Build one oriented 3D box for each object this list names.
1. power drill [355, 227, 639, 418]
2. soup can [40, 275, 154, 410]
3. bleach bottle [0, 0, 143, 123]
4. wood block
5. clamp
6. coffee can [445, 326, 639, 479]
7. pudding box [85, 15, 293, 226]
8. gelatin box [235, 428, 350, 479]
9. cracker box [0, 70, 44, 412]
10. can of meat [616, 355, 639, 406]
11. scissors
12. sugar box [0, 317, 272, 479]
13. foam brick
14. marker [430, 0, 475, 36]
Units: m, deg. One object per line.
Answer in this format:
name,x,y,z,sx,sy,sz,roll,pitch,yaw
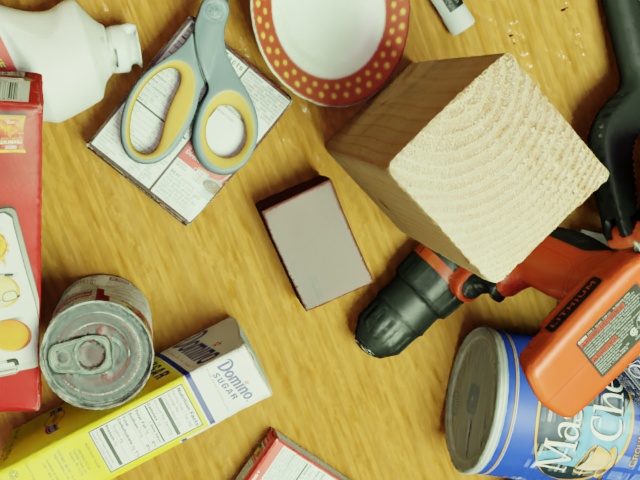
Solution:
power drill,0.120,0.036,0.689,0.184,0.188,0.057,-46,122,0
soup can,-0.142,0.062,0.691,0.068,0.102,0.068,-1,98,-9
bleach bottle,-0.240,-0.114,0.671,0.250,0.068,0.102,-10,104,-9
wood block,0.078,-0.050,0.657,0.090,0.206,0.090,-44,102,-1
clamp,0.232,-0.097,0.743,0.164,0.036,0.210,29,77,-9
coffee can,0.171,0.121,0.749,0.140,0.103,0.103,10,96,-11
pudding box,-0.087,-0.079,0.713,0.090,0.039,0.113,39,88,-10
gelatin box,-0.019,0.190,0.766,0.089,0.030,0.073,35,90,-12
cracker box,-0.252,0.001,0.646,0.164,0.072,0.214,1,118,-14
can of meat,0.241,0.072,0.688,0.102,0.057,0.084,-42,95,-14
scissors,-0.055,-0.129,0.685,0.096,0.016,0.202,31,88,-12
sugar box,-0.122,0.114,0.707,0.176,0.093,0.048,-30,102,-5
foam brick,-0.005,0.001,0.731,0.053,0.051,0.078,-24,102,-4
marker,0.066,-0.195,0.730,0.020,0.020,0.121,-35,102,-3
